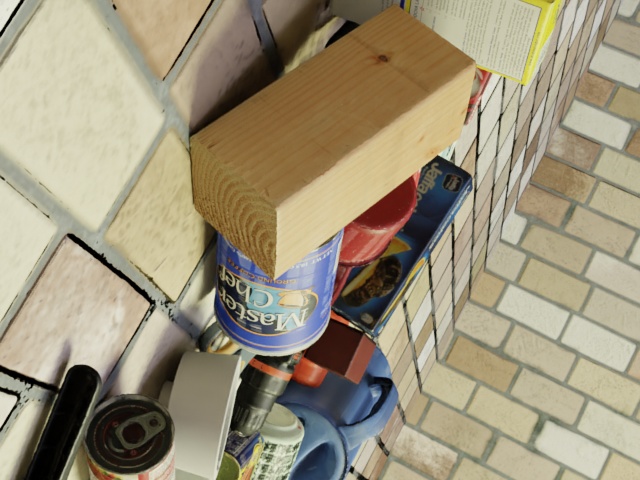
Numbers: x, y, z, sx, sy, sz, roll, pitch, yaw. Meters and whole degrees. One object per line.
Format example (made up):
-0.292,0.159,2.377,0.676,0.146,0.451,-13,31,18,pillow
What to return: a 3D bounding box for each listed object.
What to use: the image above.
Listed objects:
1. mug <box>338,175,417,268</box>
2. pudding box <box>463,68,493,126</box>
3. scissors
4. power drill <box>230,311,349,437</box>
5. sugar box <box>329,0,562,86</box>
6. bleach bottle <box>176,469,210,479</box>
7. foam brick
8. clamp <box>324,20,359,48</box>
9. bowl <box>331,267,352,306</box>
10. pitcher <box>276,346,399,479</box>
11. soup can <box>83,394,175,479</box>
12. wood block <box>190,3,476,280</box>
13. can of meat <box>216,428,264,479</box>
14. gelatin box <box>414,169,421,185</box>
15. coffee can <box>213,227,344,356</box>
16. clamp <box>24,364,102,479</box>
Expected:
0.035,-0.043,0.930,0.082,0.093,0.117,129,-32,-66,mug
0.114,-0.176,1.057,0.090,0.113,0.039,-68,169,16,pudding box
-0.056,0.083,1.028,0.201,0.016,0.096,-38,146,-35,scissors
-0.031,0.128,1.191,0.184,0.057,0.187,-64,166,1,power drill
0.095,-0.192,0.828,0.048,0.176,0.093,-56,164,-31,sugar box
-0.165,0.306,1.020,0.102,0.068,0.251,-51,163,-45,bleach bottle
0.022,0.119,1.154,0.051,0.053,0.078,-66,162,-8,foam brick
0.048,-0.197,0.930,0.171,0.039,0.120,-63,177,-6,clamp
-0.007,0.001,1.042,0.162,0.055,0.162,-56,160,-34,bowl
0.018,0.212,1.356,0.242,0.149,0.145,-44,156,-62,pitcher
-0.147,0.175,0.833,0.068,0.068,0.102,-54,163,-35,soup can
0.011,-0.077,0.797,0.205,0.091,0.090,-37,154,-26,wood block
-0.107,0.251,1.141,0.102,0.057,0.083,-68,168,18,can of meat
0.059,-0.080,1.077,0.030,0.089,0.073,-54,163,-32,gelatin box
-0.035,0.015,0.879,0.102,0.103,0.140,-53,162,-36,coffee can
-0.208,0.200,0.720,0.164,0.036,0.210,-48,159,-48,clamp
